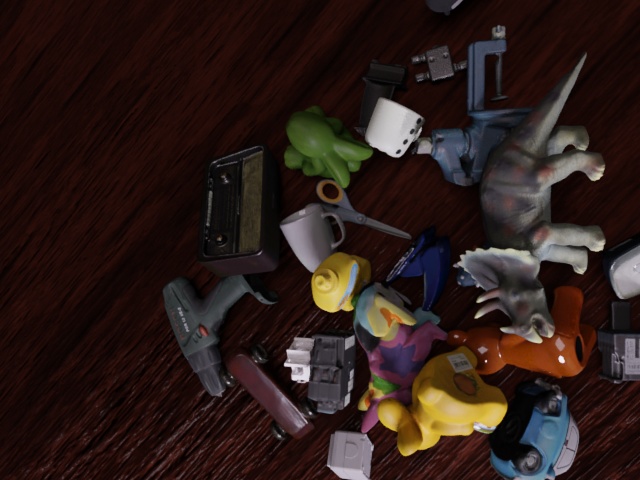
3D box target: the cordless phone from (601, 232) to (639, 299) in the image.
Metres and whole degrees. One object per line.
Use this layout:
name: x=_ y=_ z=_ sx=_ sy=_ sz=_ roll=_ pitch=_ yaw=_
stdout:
cordless phone: x=0.521 y=0.069 z=0.792 sx=0.147 sy=0.088 sz=0.184 roll=-31 pitch=83 yaw=12

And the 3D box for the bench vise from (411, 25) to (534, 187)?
bench vise: x=0.259 y=-0.211 z=0.857 sx=0.224 sy=0.129 sz=0.240 roll=-1 pitch=103 yaw=8

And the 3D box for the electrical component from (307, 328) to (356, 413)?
electrical component: x=0.022 y=0.219 z=0.906 sx=0.058 sy=0.115 sz=0.134 roll=2 pitch=85 yaw=18

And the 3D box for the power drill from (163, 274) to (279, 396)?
power drill: x=-0.177 y=0.143 z=0.995 sx=0.207 sy=0.086 sz=0.232 roll=-39 pitch=76 yaw=17

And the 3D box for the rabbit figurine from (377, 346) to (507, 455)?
rabbit figurine: x=0.168 y=0.262 z=0.800 sx=0.122 sy=0.162 sz=0.173 roll=54 pitch=138 yaw=28

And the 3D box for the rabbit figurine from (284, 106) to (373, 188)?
rabbit figurine: x=0.000 y=-0.154 z=0.910 sx=0.159 sy=0.170 sz=0.121 roll=38 pitch=97 yaw=16

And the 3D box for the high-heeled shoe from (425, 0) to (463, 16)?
high-heeled shoe: x=0.267 y=-0.465 z=0.870 sx=0.086 sy=0.145 sz=0.248 roll=45 pitch=100 yaw=13

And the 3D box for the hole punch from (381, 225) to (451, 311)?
hole punch: x=0.174 y=0.045 z=0.870 sx=0.092 sy=0.142 sz=0.115 roll=37 pitch=110 yaw=17

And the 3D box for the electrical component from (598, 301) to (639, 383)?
electrical component: x=0.465 y=0.153 z=0.809 sx=0.075 sy=0.048 sz=0.119 roll=5 pitch=88 yaw=-3

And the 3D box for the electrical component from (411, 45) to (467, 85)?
electrical component: x=0.209 y=-0.308 z=0.939 sx=0.094 sy=0.021 sz=0.063 roll=-11 pitch=82 yaw=16

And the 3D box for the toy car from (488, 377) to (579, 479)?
toy car: x=0.338 y=0.300 z=0.824 sx=0.103 sy=0.109 sz=0.161 roll=30 pitch=82 yaw=-6

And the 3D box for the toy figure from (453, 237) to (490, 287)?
toy figure: x=0.286 y=0.020 z=0.874 sx=0.057 sy=0.064 sz=0.154 roll=36 pitch=104 yaw=-25

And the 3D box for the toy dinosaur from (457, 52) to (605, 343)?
toy dinosaur: x=0.300 y=-0.061 z=0.786 sx=0.192 sy=0.131 sz=0.404 roll=-1 pitch=85 yaw=7

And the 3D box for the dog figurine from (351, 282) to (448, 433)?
dog figurine: x=0.102 y=0.200 z=0.881 sx=0.191 sy=0.108 sz=0.219 roll=28 pitch=99 yaw=-9

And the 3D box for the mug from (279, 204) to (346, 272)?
mug: x=-0.002 y=-0.003 z=0.943 sx=0.110 sy=0.081 sz=0.107 roll=-17 pitch=107 yaw=23

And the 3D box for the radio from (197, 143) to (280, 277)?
radio: x=-0.142 y=-0.052 z=0.955 sx=0.131 sy=0.073 sz=0.229 roll=-11 pitch=59 yaw=16

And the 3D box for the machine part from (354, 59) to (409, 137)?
machine part: x=0.106 y=-0.250 z=0.957 sx=0.084 sy=0.039 sz=0.138 roll=19 pitch=89 yaw=11

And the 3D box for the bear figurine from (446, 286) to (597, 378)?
bear figurine: x=0.310 y=0.156 z=0.842 sx=0.196 sy=0.132 sz=0.120 roll=-10 pitch=120 yaw=44

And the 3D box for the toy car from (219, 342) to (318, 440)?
toy car: x=-0.088 y=0.268 z=0.951 sx=0.089 sy=0.053 sz=0.202 roll=-41 pitch=100 yaw=8
